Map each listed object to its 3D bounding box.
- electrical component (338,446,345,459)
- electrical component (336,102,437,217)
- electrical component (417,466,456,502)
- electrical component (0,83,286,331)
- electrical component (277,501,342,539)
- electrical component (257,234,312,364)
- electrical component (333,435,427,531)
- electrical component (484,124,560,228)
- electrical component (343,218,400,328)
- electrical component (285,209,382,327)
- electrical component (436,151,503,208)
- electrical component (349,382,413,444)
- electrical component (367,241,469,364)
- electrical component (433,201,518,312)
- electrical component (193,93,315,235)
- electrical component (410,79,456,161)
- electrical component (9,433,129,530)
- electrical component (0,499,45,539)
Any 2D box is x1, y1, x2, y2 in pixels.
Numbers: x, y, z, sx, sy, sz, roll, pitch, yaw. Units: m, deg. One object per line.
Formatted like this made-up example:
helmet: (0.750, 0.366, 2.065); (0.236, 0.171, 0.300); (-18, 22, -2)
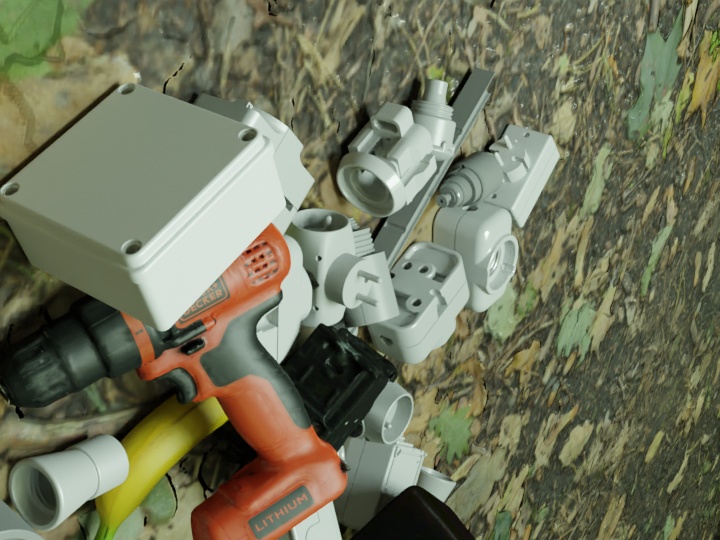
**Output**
electrical component: (-0.046, 0.149, 0.859); (0.062, 0.048, 0.048); (11, 99, -51)
electrical component: (0.019, -0.077, 0.808); (0.057, 0.058, 0.078); (-52, 146, -31)
electrical component: (0.066, 0.230, 1.083); (0.045, 0.045, 0.055); (24, 88, -59)
electrical component: (-0.115, -0.037, 0.574); (0.108, 0.109, 0.056); (-49, 147, -29)
electrical component: (-0.065, 0.205, 0.823); (0.061, 0.096, 0.061); (-14, 91, -54)
electrical component: (-0.072, 0.021, 0.729); (0.059, 0.054, 0.095); (-30, 132, -46)
electrical component: (0.012, 0.183, 0.960); (0.062, 0.061, 0.096); (27, 79, -57)
electrical component: (0.139, -0.096, 0.993); (0.083, 0.047, 0.075); (-61, 148, -13)
electrical component: (0.000, 0.000, 0.827); (0.043, 0.043, 0.081); (-17, 94, -53)
electrical component: (-0.017, 0.004, 0.780); (0.043, 0.079, 0.077); (-28, 131, -47)
electrical component: (0.093, -0.075, 0.941); (0.078, 0.040, 0.040); (-35, 136, -43)
electrical component: (-0.002, 0.092, 0.860); (0.044, 0.077, 0.079); (-40, 139, -38)
electrical component: (0.050, 0.031, 0.926); (0.095, 0.054, 0.059); (-51, 145, -27)
electrical component: (0.105, -0.013, 0.979); (0.054, 0.059, 0.095); (-36, 136, -42)
electrical component: (-0.073, -0.067, 0.677); (0.055, 0.050, 0.089); (-61, 148, -12)
electrical component: (0.055, -0.119, 0.853); (0.048, 0.048, 0.062); (5, 97, -58)
electrical component: (-0.173, 0.124, 0.650); (0.065, 0.044, 0.044); (-21, 126, -57)
electrical component: (-0.218, 0.181, 0.592); (0.108, 0.060, 0.108); (-35, 135, -43)
